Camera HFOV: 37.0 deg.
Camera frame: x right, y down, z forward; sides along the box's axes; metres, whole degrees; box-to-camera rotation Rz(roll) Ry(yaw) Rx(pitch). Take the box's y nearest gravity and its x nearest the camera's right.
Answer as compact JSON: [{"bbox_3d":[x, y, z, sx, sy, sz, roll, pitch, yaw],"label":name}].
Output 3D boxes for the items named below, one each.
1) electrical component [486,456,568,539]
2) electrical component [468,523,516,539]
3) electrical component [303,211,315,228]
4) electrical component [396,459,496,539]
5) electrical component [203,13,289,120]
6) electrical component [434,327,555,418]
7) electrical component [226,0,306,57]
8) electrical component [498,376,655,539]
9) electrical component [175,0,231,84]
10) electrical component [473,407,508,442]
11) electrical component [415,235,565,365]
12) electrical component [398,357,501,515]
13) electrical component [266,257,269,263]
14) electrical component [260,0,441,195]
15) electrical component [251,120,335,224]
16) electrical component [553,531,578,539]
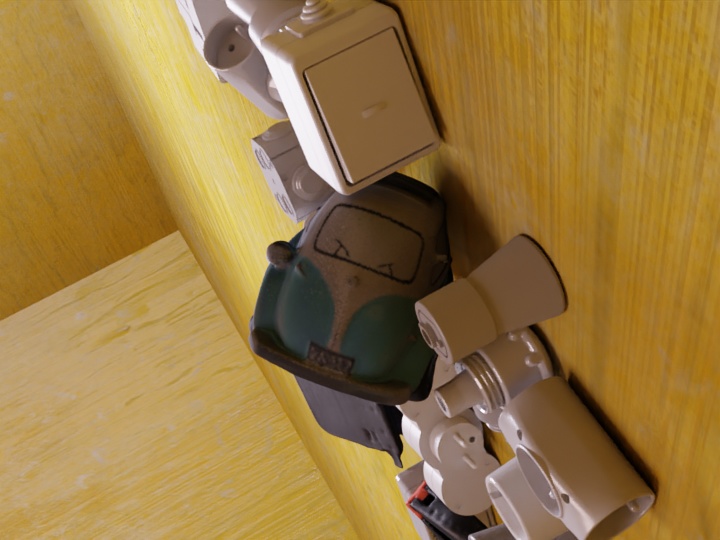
[{"bbox_3d":[0.108,0.134,0.644,0.055,0.047,0.055,58,169,18],"label":"electrical component"},{"bbox_3d":[0.111,0.194,0.763,0.045,0.055,0.045,58,169,18],"label":"electrical component"},{"bbox_3d":[0.000,0.000,0.802,0.095,0.054,0.059,58,169,19],"label":"electrical component"},{"bbox_3d":[0.077,0.209,0.953,0.061,0.062,0.096,50,164,48],"label":"electrical component"},{"bbox_3d":[-0.054,-0.133,0.727,0.079,0.043,0.077,21,172,30],"label":"electrical component"},{"bbox_3d":[0.071,0.058,0.584,0.048,0.062,0.048,58,169,19],"label":"electrical component"},{"bbox_3d":[-0.052,-0.159,0.665,0.055,0.045,0.045,56,168,27],"label":"electrical component"},{"bbox_3d":[0.111,0.107,0.564,0.077,0.044,0.079,55,168,33],"label":"electrical component"},{"bbox_3d":[-0.105,-0.197,0.811,0.055,0.050,0.089,55,168,33],"label":"electrical component"},{"bbox_3d":[0.086,0.081,0.651,0.035,0.035,0.061,46,164,56],"label":"electrical component"},{"bbox_3d":[0.060,0.017,0.520,0.044,0.065,0.044,58,169,18],"label":"electrical component"},{"bbox_3d":[0.068,0.125,0.803,0.138,0.052,0.074,65,169,-20],"label":"electrical component"},{"bbox_3d":[-0.049,0.022,1.113,0.099,0.048,0.100,66,169,-24],"label":"electrical component"},{"bbox_3d":[-0.005,-0.096,0.554,0.061,0.062,0.096,45,161,59],"label":"electrical component"},{"bbox_3d":[-0.044,-0.079,0.820,0.080,0.051,0.080,59,169,18],"label":"electrical component"},{"bbox_3d":[0.128,0.197,0.672,0.061,0.062,0.096,52,166,44],"label":"electrical component"}]
